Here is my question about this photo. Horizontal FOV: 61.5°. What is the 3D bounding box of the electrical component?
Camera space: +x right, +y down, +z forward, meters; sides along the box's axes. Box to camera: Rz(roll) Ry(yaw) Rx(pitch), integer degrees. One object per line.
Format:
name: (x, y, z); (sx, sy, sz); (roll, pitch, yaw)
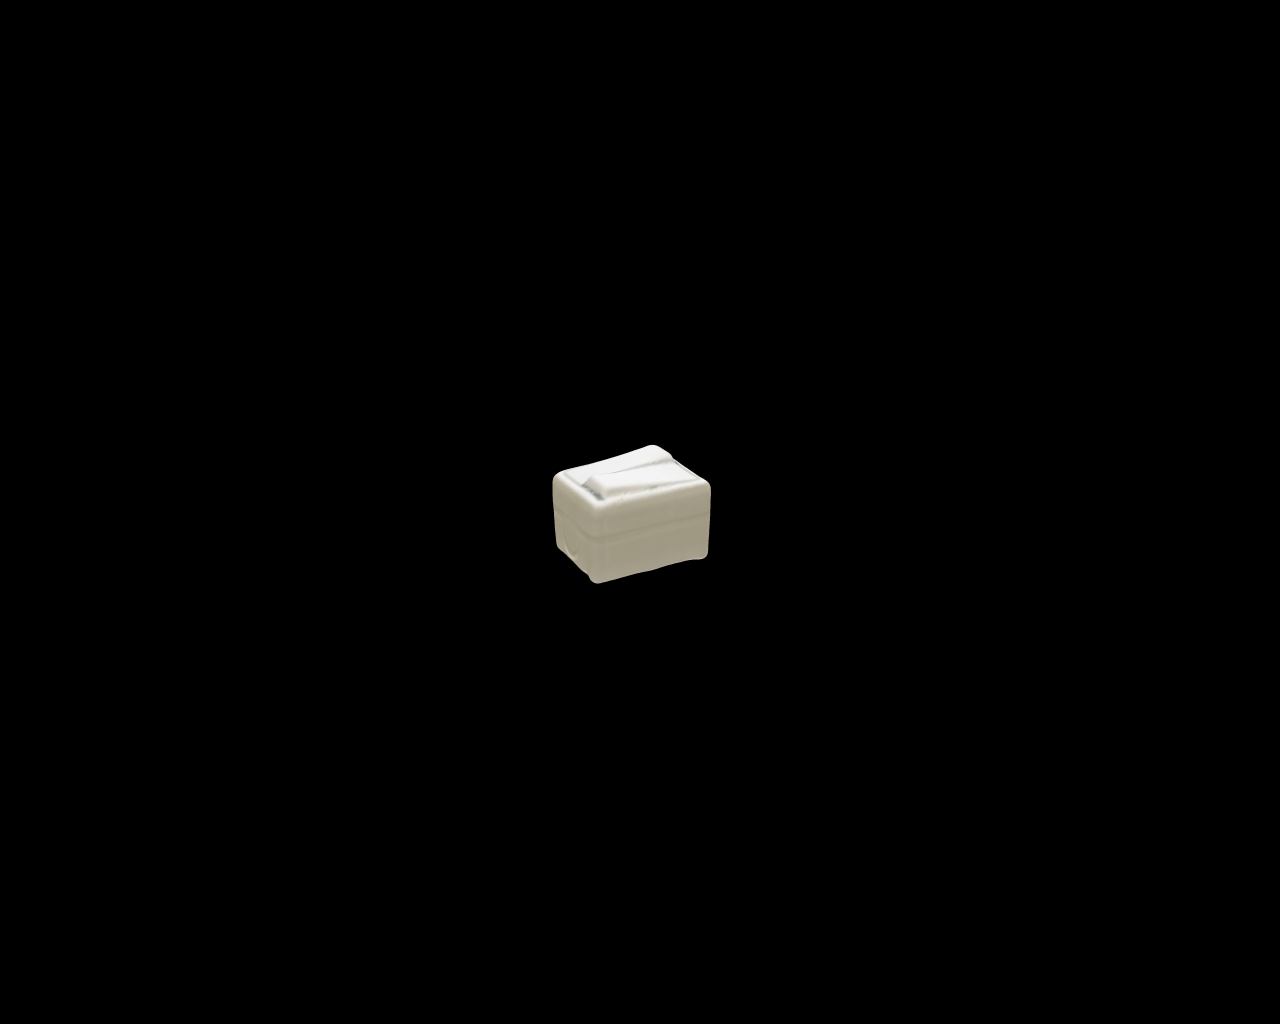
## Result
electrical component: (0.001, -0.003, 0.650); (0.096, 0.061, 0.062); (-12, 28, -25)
